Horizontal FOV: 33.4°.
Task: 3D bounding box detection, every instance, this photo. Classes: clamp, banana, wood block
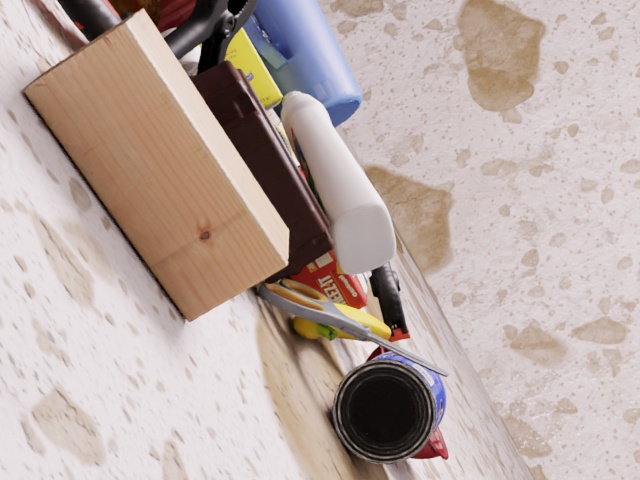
[{"bbox_3d":[-0.116,-0.230,1.123,0.036,0.210,0.164,29,6,19],"label":"clamp"},{"bbox_3d":[0.017,0.094,1.161,0.070,0.037,0.197,34,9,20],"label":"banana"},{"bbox_3d":[0.081,0.054,1.335,0.120,0.039,0.171,61,17,-64],"label":"clamp"},{"bbox_3d":[-0.115,-0.056,0.792,0.206,0.091,0.090,57,9,-16],"label":"wood block"}]

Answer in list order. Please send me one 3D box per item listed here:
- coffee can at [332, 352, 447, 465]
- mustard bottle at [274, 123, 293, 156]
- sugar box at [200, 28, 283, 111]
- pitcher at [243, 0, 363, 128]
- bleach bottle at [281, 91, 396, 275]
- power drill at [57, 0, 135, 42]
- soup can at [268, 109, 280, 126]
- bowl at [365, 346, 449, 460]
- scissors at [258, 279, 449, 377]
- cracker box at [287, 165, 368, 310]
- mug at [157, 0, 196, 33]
[{"bbox_3d":[0.075,0.169,1.099,0.103,0.103,0.140,61,8,8],"label":"coffee can"},{"bbox_3d":[-0.077,-0.128,1.409,0.096,0.058,0.191,55,7,8],"label":"mustard bottle"},{"bbox_3d":[-0.128,-0.222,1.288,0.176,0.093,0.048,60,-12,1],"label":"sugar box"},{"bbox_3d":[-0.050,-0.257,1.378,0.243,0.149,0.145,62,-26,11],"label":"pitcher"},{"bbox_3d":[0.008,-0.081,1.207,0.102,0.068,0.251,75,-8,-46],"label":"bleach bottle"},{"bbox_3d":[-0.199,-0.209,0.954,0.187,0.057,0.184,52,7,-36],"label":"power drill"},{"bbox_3d":[-0.100,-0.193,1.468,0.068,0.068,0.102,64,9,31],"label":"soup can"},{"bbox_3d":[0.089,0.198,1.255,0.162,0.055,0.162,58,8,-14],"label":"bowl"},{"bbox_3d":[0.032,0.083,1.073,0.201,0.016,0.096,23,12,-5],"label":"scissors"},{"bbox_3d":[-0.009,0.002,1.316,0.164,0.072,0.213,59,7,-9],"label":"cracker box"},{"bbox_3d":[-0.183,-0.277,1.208,0.093,0.081,0.117,64,9,29],"label":"mug"}]
